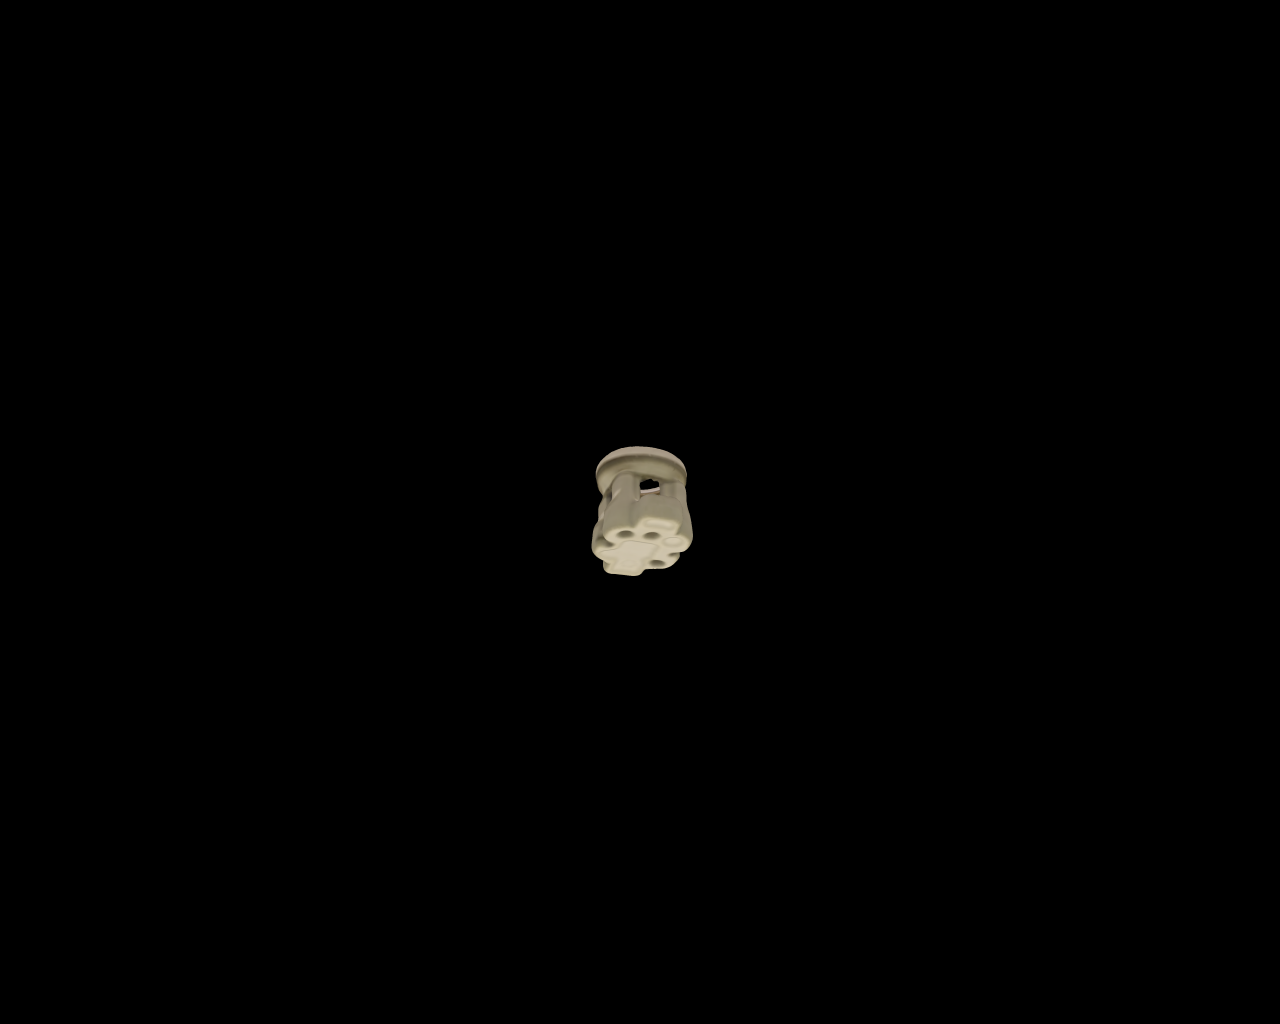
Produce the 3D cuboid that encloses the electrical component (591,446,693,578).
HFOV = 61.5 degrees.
[{"bbox_3d":[0.001,-0.003,0.650,0.058,0.057,0.078,9,-30,-17],"label":"electrical component"}]
